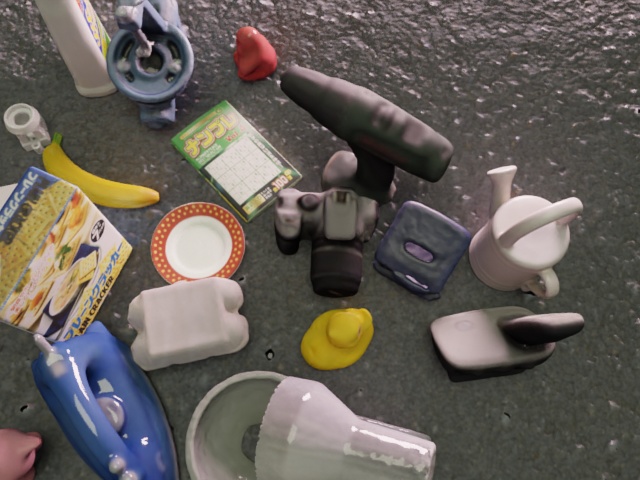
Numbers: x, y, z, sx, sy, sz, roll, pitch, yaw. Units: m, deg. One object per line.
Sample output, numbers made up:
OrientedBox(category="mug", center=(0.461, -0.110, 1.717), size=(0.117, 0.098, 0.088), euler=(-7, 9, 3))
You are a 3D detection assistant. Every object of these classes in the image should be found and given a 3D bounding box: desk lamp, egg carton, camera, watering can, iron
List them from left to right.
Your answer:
OrientedBox(category="iron", center=(-0.248, 0.215, 0.666), size=(0.119, 0.141, 0.258), euler=(-35, 76, -13))
OrientedBox(category="egg carton", center=(-0.171, 0.106, 0.745), size=(0.150, 0.069, 0.107), euler=(-12, 72, -6))
OrientedBox(category="camera", center=(0.007, 0.003, 0.771), size=(0.143, 0.101, 0.137), euler=(3, 71, -1))
OrientedBox(category="desk lamp", center=(0.038, 0.234, 0.633), size=(0.203, 0.213, 0.118), euler=(13, 71, 3))
OrientedBox(category="watering can", center=(0.261, -0.012, 0.737), size=(0.101, 0.194, 0.172), euler=(-39, 77, -14))

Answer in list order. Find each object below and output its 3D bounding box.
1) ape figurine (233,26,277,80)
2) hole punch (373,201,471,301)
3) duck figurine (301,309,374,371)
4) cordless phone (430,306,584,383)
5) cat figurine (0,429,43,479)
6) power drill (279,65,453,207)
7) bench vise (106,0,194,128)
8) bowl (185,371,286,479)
OrientedBox(category="ape figurine", center=(-0.105, -0.290, 0.873), size=(0.076, 0.092, 0.078), euler=(18, 71, 4))
OrientedBox(category="hole punch", center=(0.137, 0.016, 0.777), size=(0.108, 0.091, 0.101), euler=(30, 72, 8))
OrientedBox(category="duck figurine", center=(0.024, 0.123, 0.738), size=(0.105, 0.086, 0.077), euler=(-29, 74, -11))
OrientedBox(category="cordless phone", center=(0.222, 0.115, 0.697), size=(0.147, 0.185, 0.094), euler=(-11, 72, -6))
OrientedBox(category="cat figurine", center=(-0.380, 0.249, 0.661), size=(0.128, 0.118, 0.067), euler=(6, 71, 0))
OrientedBox(category="power drill", center=(0.053, -0.124, 0.760), size=(0.229, 0.208, 0.076), euler=(22, 72, 6))
OrientedBox(category="bench vise", center=(-0.250, -0.292, 0.800), size=(0.121, 0.220, 0.207), euler=(-16, 72, -7))
OrientedBox(category="bowl", center=(-0.074, 0.247, 0.697), size=(0.167, 0.075, 0.167), euler=(1, 71, -2))
